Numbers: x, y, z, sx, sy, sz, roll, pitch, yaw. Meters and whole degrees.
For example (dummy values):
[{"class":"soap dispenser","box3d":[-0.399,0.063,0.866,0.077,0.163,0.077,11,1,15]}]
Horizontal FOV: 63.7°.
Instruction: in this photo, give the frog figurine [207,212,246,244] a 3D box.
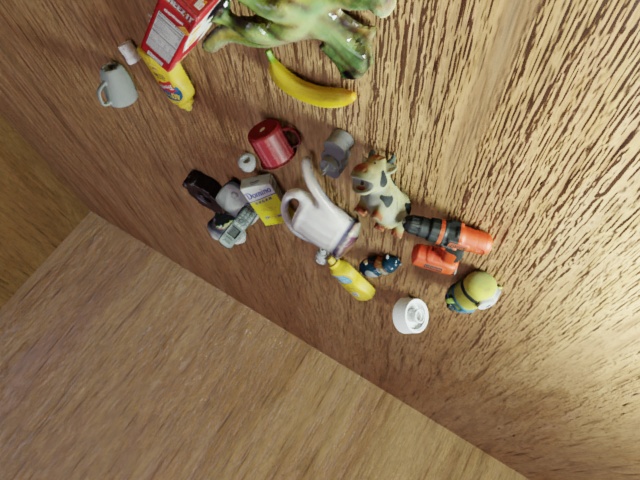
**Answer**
[{"class":"frog figurine","box3d":[-0.343,-0.026,1.910,0.137,0.125,0.155,8,140,12]}]

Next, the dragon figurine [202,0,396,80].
[{"class":"dragon figurine","box3d":[-0.030,-0.320,0.800,0.241,0.124,0.408,33,162,-20]}]

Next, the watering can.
[{"class":"watering can","box3d":[0.004,-0.066,1.306,0.225,0.106,0.341,32,153,3]}]
